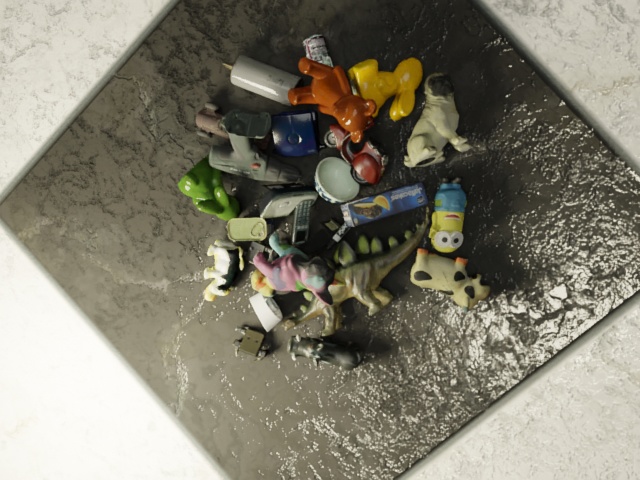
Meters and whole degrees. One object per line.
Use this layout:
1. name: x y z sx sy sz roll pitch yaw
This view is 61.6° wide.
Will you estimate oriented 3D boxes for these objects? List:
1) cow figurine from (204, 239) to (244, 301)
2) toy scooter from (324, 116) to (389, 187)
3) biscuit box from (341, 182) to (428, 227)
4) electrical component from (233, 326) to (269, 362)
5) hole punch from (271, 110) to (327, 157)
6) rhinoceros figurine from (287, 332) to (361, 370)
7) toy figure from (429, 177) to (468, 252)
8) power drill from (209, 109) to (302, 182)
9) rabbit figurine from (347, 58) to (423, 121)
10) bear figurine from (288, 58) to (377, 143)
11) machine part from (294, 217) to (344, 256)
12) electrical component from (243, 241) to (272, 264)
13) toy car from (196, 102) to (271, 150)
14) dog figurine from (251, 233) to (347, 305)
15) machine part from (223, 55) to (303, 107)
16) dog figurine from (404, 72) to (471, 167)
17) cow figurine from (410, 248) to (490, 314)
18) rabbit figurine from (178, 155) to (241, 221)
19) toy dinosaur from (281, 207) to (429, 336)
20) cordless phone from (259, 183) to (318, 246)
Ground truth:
1. cow figurine: -0.251 0.088 1.415 0.098 0.068 0.167 14 108 8
2. toy scooter: 0.105 -0.225 1.296 0.184 0.075 0.135 49 124 -3
3. biscuit box: 0.156 -0.086 1.294 0.203 0.063 0.059 -18 94 -11
4. electrical component: -0.186 0.282 1.442 0.102 0.045 0.078 14 70 6
5. hole punch: -0.060 -0.265 1.337 0.142 0.092 0.115 -4 99 7
6. rhinoceros figurine: 0.010 0.288 1.372 0.190 0.112 0.073 15 101 0
7. toy figure: 0.313 -0.060 1.296 0.082 0.089 0.180 3 88 23
8. power drill: -0.154 -0.220 1.298 0.232 0.207 0.086 8 68 -1
9. rabbit figurine: 0.170 -0.366 1.273 0.173 0.122 0.162 -24 95 -7
10. bear figurine: 0.030 -0.317 1.232 0.196 0.132 0.120 59 138 34
11. machine part: -0.003 -0.004 1.348 0.139 0.084 0.039 -38 126 -9
12. electrical component: -0.169 0.031 1.420 0.094 0.021 0.063 23 99 8
13. toy car: -0.226 -0.285 1.382 0.202 0.053 0.089 22 97 8
14. dog figurine: -0.051 0.093 1.284 0.219 0.108 0.191 28 137 17
15. machine part: -0.132 -0.395 1.337 0.243 0.079 0.079 24 100 7
16. dog figurine: 0.257 -0.285 1.282 0.172 0.121 0.190 -21 78 8
17. cow figurine: 0.317 0.101 1.310 0.195 0.085 0.127 16 93 6
18. rabbit figurine: -0.265 -0.119 1.369 0.170 0.159 0.121 44 92 -12
19. toy dinosaur: 0.094 0.092 1.339 0.471 0.105 0.198 -30 89 11
20. cordless phone: -0.084 -0.047 1.343 0.089 0.146 0.184 22 114 45
